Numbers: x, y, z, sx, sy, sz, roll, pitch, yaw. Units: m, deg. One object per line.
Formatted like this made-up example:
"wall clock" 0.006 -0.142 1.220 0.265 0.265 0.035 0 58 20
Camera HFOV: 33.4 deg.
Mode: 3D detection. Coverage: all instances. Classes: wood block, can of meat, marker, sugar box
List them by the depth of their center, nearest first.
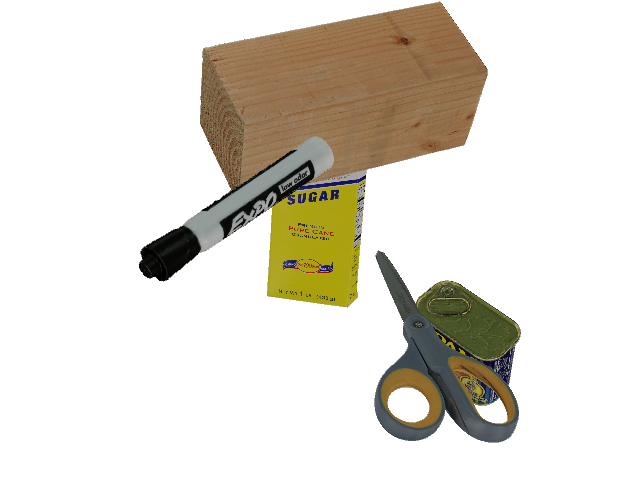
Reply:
"marker" -0.040 -0.016 0.522 0.120 0.020 0.020 -36 22 -33
"wood block" 0.016 -0.114 0.856 0.205 0.091 0.090 -15 -34 -19
"can of meat" 0.140 0.102 1.037 0.057 0.084 0.102 -37 55 -27
"sugar box" -0.003 -0.024 1.113 0.093 0.176 0.048 6 15 14

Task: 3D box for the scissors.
"scissors" 0.052 0.069 0.708 0.096 0.016 0.202 -13 37 -25
